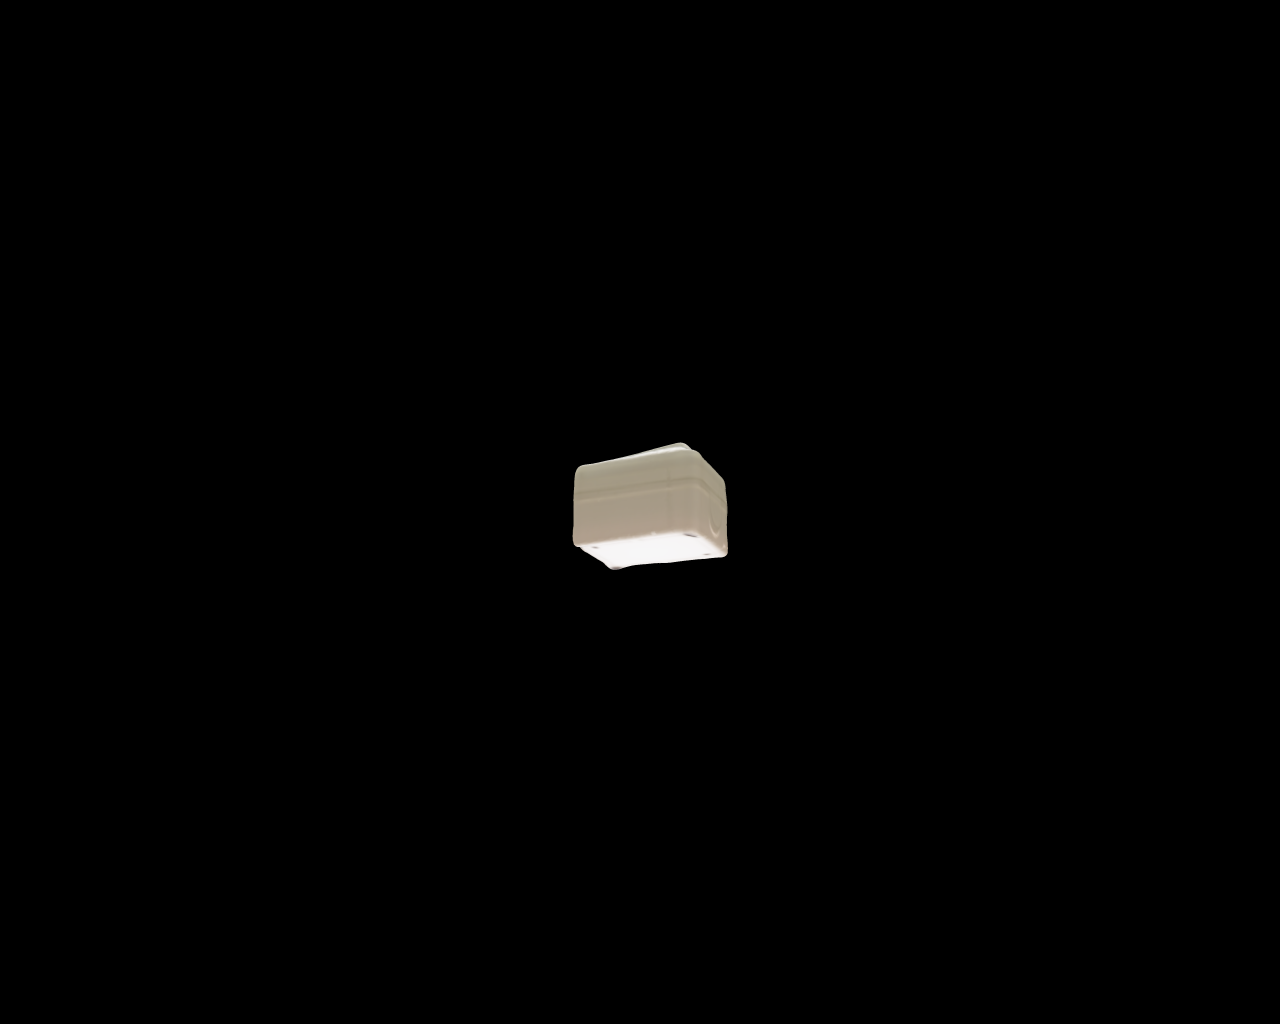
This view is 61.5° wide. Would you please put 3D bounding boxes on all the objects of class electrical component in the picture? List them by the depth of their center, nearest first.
[{"bbox_3d":[0.001,-0.003,0.650,0.096,0.061,0.061,-7,-19,20],"label":"electrical component"}]
